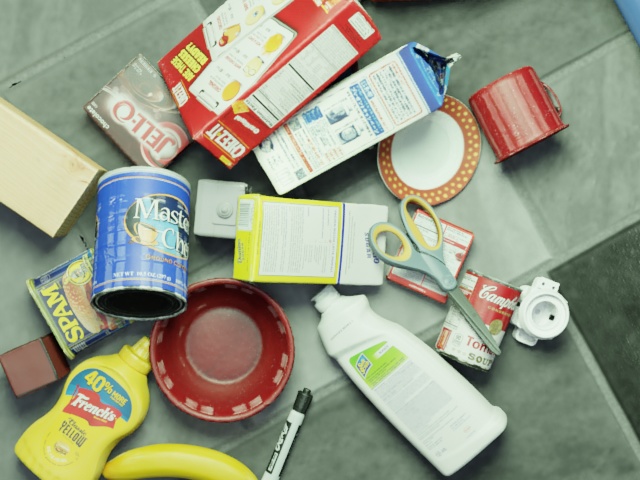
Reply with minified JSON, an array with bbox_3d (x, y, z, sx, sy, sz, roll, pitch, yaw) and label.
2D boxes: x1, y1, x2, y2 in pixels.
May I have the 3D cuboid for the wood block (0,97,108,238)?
[{"bbox_3d":[-0.346,-0.098,1.170,0.206,0.090,0.091,34,90,-4],"label":"wood block"}]

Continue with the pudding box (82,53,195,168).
[{"bbox_3d":[-0.195,-0.138,1.201,0.090,0.039,0.113,-43,93,-1],"label":"pudding box"}]

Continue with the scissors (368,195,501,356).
[{"bbox_3d":[0.120,0.046,1.175,0.096,0.016,0.202,-16,75,-16],"label":"scissors"}]

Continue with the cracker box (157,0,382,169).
[{"bbox_3d":[-0.056,-0.199,1.128,0.214,0.164,0.072,-40,132,10],"label":"cracker box"}]

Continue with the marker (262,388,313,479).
[{"bbox_3d":[-0.037,0.227,1.229,0.020,0.020,0.121,23,90,-3],"label":"marker"}]

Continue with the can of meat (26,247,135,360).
[{"bbox_3d":[-0.265,0.069,1.196,0.084,0.057,0.102,-29,93,-4],"label":"can of meat"}]

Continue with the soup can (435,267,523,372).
[{"bbox_3d":[0.180,0.090,1.212,0.068,0.068,0.102,22,91,-3],"label":"soup can"}]

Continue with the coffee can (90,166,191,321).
[{"bbox_3d":[-0.192,0.005,1.149,0.102,0.103,0.140,0,67,-3],"label":"coffee can"}]

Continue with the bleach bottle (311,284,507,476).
[{"bbox_3d":[0.091,0.144,1.210,0.102,0.068,0.251,-43,91,9],"label":"bleach bottle"}]

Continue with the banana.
[{"bbox_3d":[-0.146,0.268,1.216,0.197,0.037,0.069,19,90,-3],"label":"banana"}]

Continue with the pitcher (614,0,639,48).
[{"bbox_3d":[0.411,-0.264,1.192,0.149,0.145,0.243,-26,96,10],"label":"pitcher"}]

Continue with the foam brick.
[{"bbox_3d":[-0.315,0.138,1.184,0.053,0.078,0.051,-24,92,-4],"label":"foam brick"}]

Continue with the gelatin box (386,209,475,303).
[{"bbox_3d":[0.126,0.018,1.226,0.073,0.030,0.089,24,90,-1],"label":"gelatin box"}]

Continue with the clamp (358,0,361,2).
[{"bbox_3d":[0.018,-0.340,1.206,0.120,0.039,0.171,8,88,-3],"label":"clamp"}]

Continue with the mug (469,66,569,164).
[{"bbox_3d":[0.228,-0.146,1.204,0.117,0.093,0.081,-26,87,-33],"label":"mug"}]

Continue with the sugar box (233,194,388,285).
[{"bbox_3d":[-0.008,0.002,1.172,0.175,0.048,0.093,4,91,-37],"label":"sugar box"}]

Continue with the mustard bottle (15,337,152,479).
[{"bbox_3d":[-0.248,0.189,1.197,0.096,0.058,0.191,38,89,10],"label":"mustard bottle"}]

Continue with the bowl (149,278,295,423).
[{"bbox_3d":[-0.109,0.121,1.204,0.162,0.055,0.162,0,91,-3],"label":"bowl"}]
